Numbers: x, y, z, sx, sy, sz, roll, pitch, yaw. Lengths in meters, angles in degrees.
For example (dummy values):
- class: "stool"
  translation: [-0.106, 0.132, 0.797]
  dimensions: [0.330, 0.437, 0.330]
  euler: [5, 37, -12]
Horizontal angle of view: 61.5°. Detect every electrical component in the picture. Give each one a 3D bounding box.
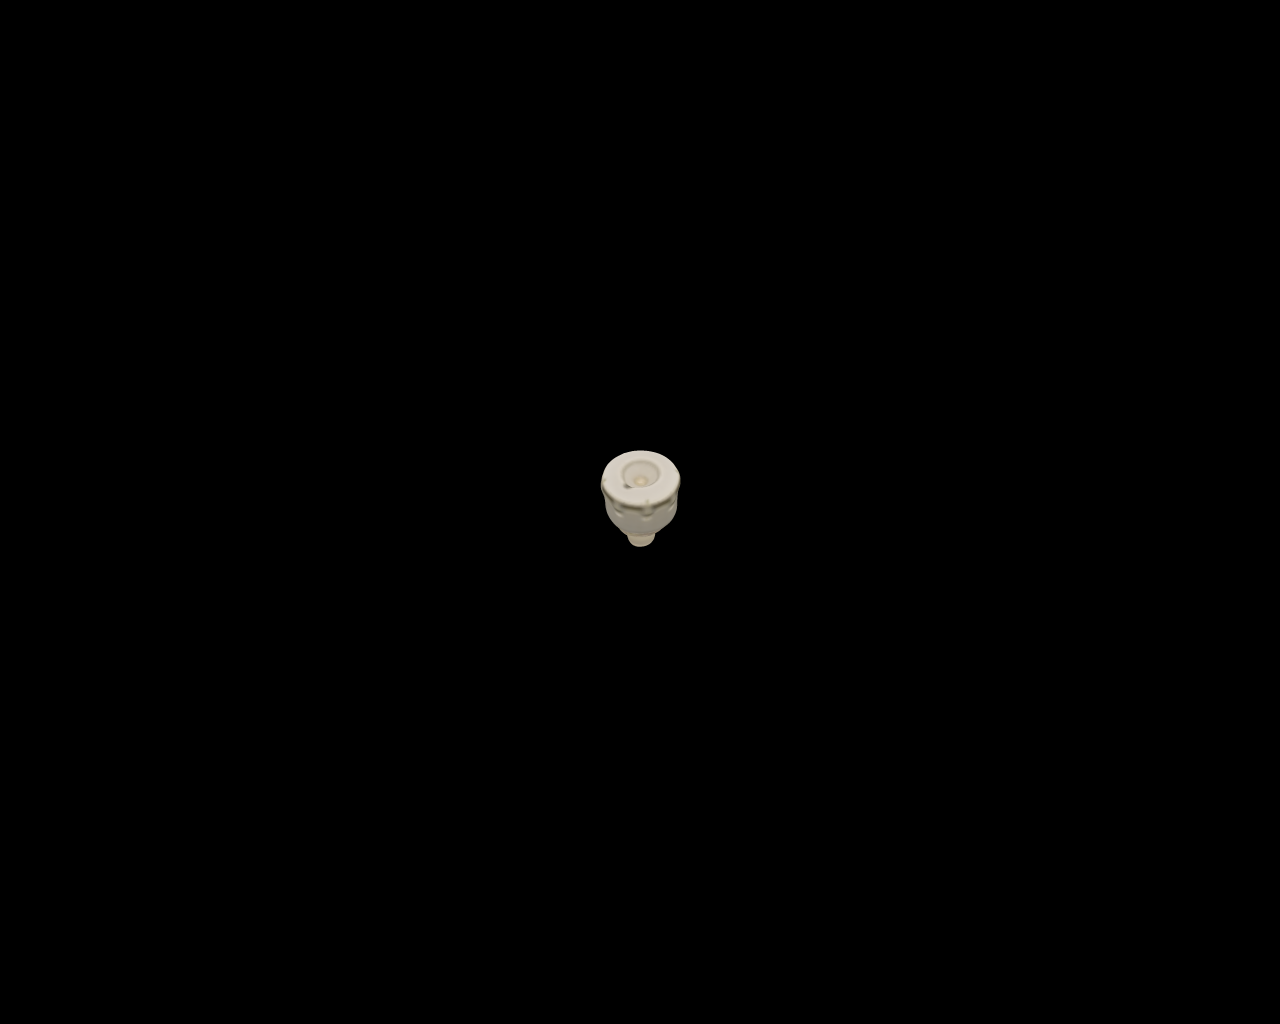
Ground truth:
- class: "electrical component"
  translation: [0.001, -0.003, 0.650]
  dimensions: [0.048, 0.048, 0.062]
  euler: [0, -43, 0]
